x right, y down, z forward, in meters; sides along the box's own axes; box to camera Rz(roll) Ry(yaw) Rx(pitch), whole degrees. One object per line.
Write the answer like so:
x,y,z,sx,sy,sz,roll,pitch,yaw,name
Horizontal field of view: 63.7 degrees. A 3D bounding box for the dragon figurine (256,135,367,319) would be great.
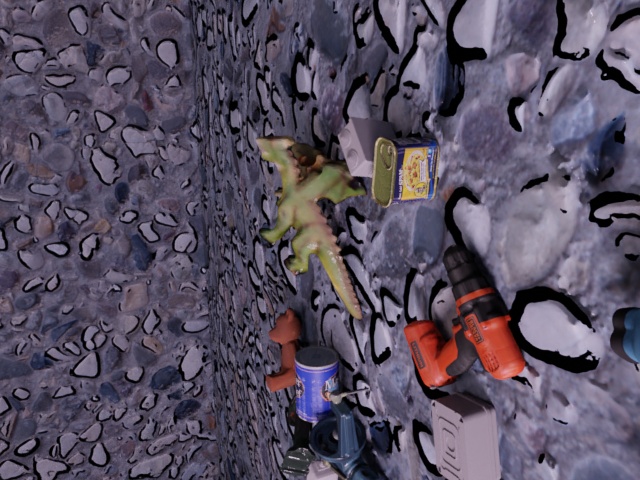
0.003,-0.053,1.045,0.413,0.124,0.238,47,131,12,dragon figurine
